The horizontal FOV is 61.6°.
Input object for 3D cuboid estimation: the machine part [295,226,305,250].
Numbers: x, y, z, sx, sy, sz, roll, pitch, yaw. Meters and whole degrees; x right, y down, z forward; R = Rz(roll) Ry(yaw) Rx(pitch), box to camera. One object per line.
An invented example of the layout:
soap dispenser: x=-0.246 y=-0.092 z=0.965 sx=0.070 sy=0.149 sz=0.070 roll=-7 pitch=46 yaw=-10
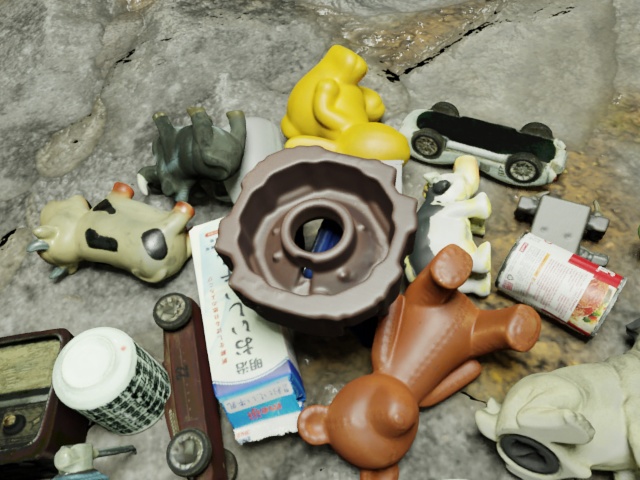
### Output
machine part: x=-0.031 y=-0.004 z=0.607 sx=0.039 sy=0.084 sz=0.139 roll=-3 pitch=46 yaw=7

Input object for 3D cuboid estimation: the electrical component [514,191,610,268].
electrical component: x=0.265 y=-0.016 z=0.588 sx=0.102 sy=0.045 sz=0.078 roll=12 pitch=87 yaw=20

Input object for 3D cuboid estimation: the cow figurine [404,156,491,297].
cow figurine: x=0.139 y=-0.020 z=0.598 sx=0.098 sy=0.068 sz=0.167 roll=-3 pitch=54 yaw=14

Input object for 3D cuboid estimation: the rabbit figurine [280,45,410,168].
rabbit figurine: x=0.031 y=-0.134 z=0.658 sx=0.162 sy=0.121 sz=0.173 roll=-35 pitch=58 yaw=-11

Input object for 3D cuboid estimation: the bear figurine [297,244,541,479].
bear figurine: x=0.081 y=0.118 z=0.474 sx=0.120 sy=0.132 sz=0.196 roll=43 pitch=62 yaw=1

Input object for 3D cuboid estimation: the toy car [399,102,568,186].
toy car: x=0.197 y=-0.117 z=0.660 sx=0.202 sy=0.056 sz=0.073 roll=19 pitch=55 yaw=19

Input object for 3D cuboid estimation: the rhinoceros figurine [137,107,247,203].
rhinoceros figurine: x=-0.156 y=-0.098 z=0.648 sx=0.073 sy=0.112 sz=0.190 roll=-9 pitch=4 yaw=-43

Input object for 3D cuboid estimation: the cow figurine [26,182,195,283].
cow figurine: x=-0.250 y=-0.002 z=0.639 sx=0.195 sy=0.085 sz=0.127 roll=17 pitch=55 yaw=18

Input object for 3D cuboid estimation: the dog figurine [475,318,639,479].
dog figurine: x=0.248 y=0.126 z=0.470 sx=0.173 sy=0.121 sz=0.190 roll=24 pitch=49 yaw=19

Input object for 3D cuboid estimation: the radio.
radio: x=-0.351 y=0.176 z=0.534 sx=0.230 sy=0.073 sz=0.131 roll=-10 pitch=55 yaw=2

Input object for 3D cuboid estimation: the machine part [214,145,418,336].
machine part: x=-0.001 y=-0.001 z=0.475 sx=0.179 sy=0.056 sz=0.179 roll=-4 pitch=59 yaw=6

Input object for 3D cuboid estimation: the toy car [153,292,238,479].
toy car: x=-0.123 y=0.145 z=0.511 sx=0.053 sy=0.089 sz=0.202 roll=-15 pitch=56 yaw=-2

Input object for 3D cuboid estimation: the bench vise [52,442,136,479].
bench vise: x=-0.140 y=0.262 z=0.402 sx=0.241 sy=0.128 sz=0.223 roll=-13 pitch=61 yaw=21

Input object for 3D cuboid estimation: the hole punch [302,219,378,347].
hole punch: x=0.030 y=0.036 z=0.550 sx=0.092 sy=0.115 sz=0.142 roll=19 pitch=61 yaw=11

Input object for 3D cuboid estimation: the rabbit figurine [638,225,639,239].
rabbit figurine: x=0.394 y=-0.008 z=0.505 sx=0.159 sy=0.121 sz=0.170 roll=5 pitch=97 yaw=39

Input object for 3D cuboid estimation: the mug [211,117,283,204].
mug: x=-0.094 y=-0.083 z=0.672 sx=0.110 sy=0.080 sz=0.107 roll=-25 pitch=59 yaw=20
